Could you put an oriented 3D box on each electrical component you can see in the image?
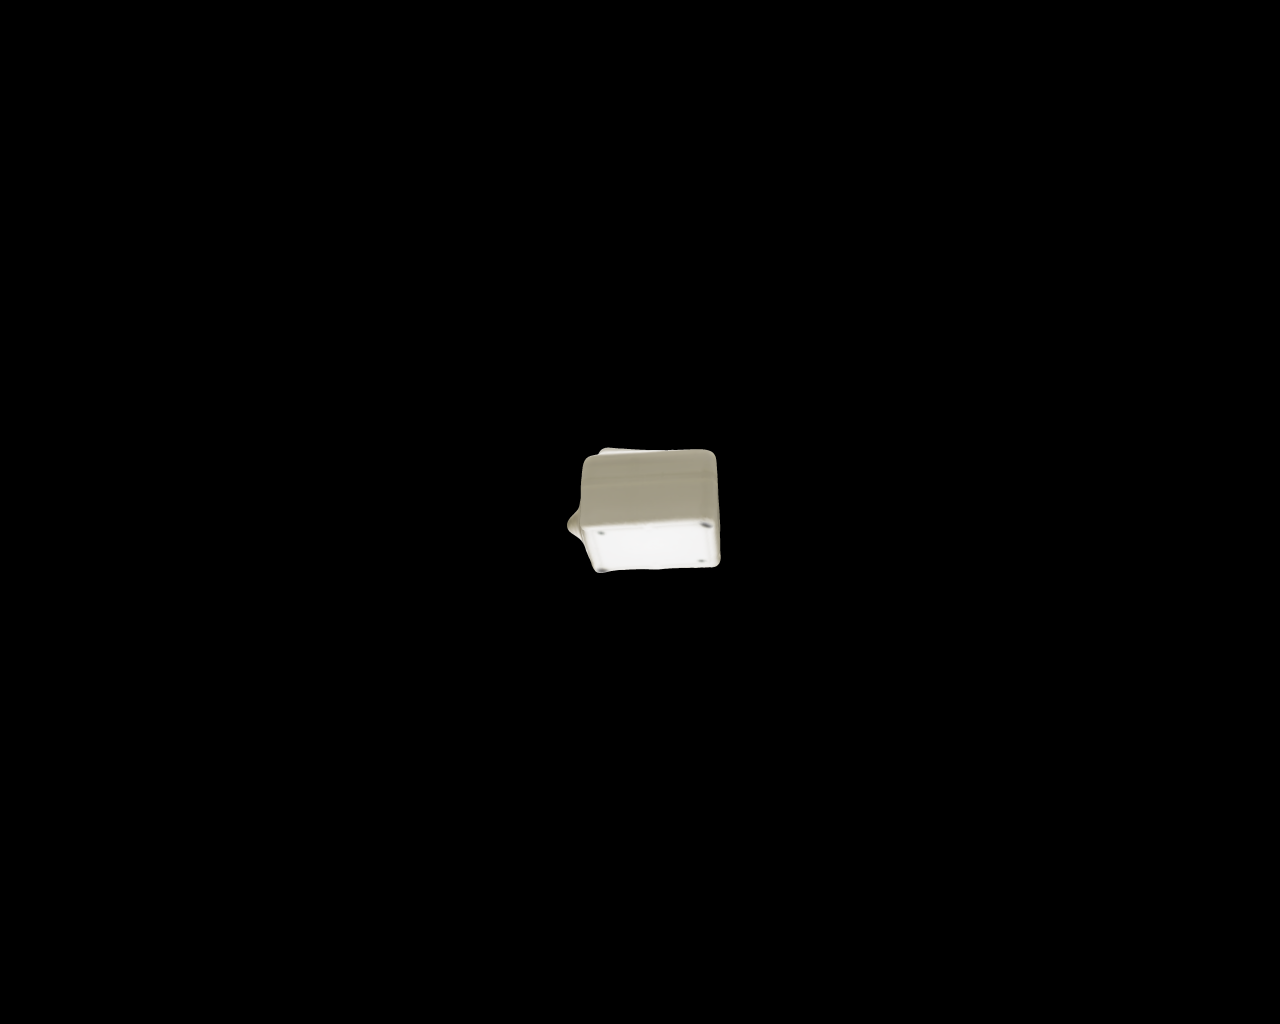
[{"bbox_3d":[0.001,-0.003,0.650,0.096,0.061,0.061,-3,-32,5],"label":"electrical component"}]
